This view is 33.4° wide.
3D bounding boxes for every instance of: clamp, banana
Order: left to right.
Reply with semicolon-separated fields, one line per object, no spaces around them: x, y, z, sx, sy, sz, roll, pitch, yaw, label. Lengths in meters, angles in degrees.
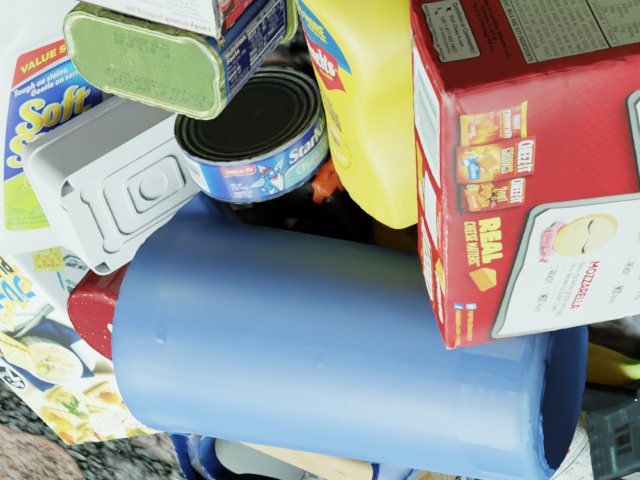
-0.004;0.001;0.678;0.120;0.039;0.172;31;156;-9;clamp
0.112;0.046;0.662;0.198;0.037;0.070;27;125;8;banana

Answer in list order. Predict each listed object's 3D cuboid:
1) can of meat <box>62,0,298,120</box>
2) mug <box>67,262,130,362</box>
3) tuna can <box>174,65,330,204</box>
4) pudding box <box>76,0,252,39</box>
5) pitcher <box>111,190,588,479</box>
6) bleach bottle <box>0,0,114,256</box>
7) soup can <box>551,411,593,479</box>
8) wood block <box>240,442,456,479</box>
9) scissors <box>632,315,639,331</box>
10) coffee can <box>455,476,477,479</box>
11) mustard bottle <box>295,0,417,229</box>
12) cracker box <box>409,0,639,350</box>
-0.076;-0.117;0.581;0.102;0.083;0.057;17;139;19;can of meat
-0.135;0.046;0.791;0.093;0.081;0.117;32;141;1;mug
-0.037;-0.061;0.607;0.086;0.086;0.034;9;139;26;tuna can
-0.078;-0.152;0.541;0.114;0.090;0.039;16;139;20;pudding box
0.017;0.072;0.595;0.243;0.145;0.149;7;142;27;pitcher
-0.177;-0.099;0.660;0.251;0.102;0.068;102;148;-48;bleach bottle
0.167;0.144;0.698;0.102;0.068;0.069;40;141;-8;soup can
-0.006;0.101;0.721;0.206;0.090;0.090;16;156;30;wood block
0.162;0.023;0.619;0.202;0.016;0.096;14;138;22;scissors
0.060;0.199;0.753;0.103;0.140;0.103;14;152;7;coffee can
0.020;-0.099;0.514;0.058;0.096;0.191;-21;138;-3;mustard bottle
0.145;-0.043;0.428;0.213;0.072;0.164;-12;142;-1;cracker box
